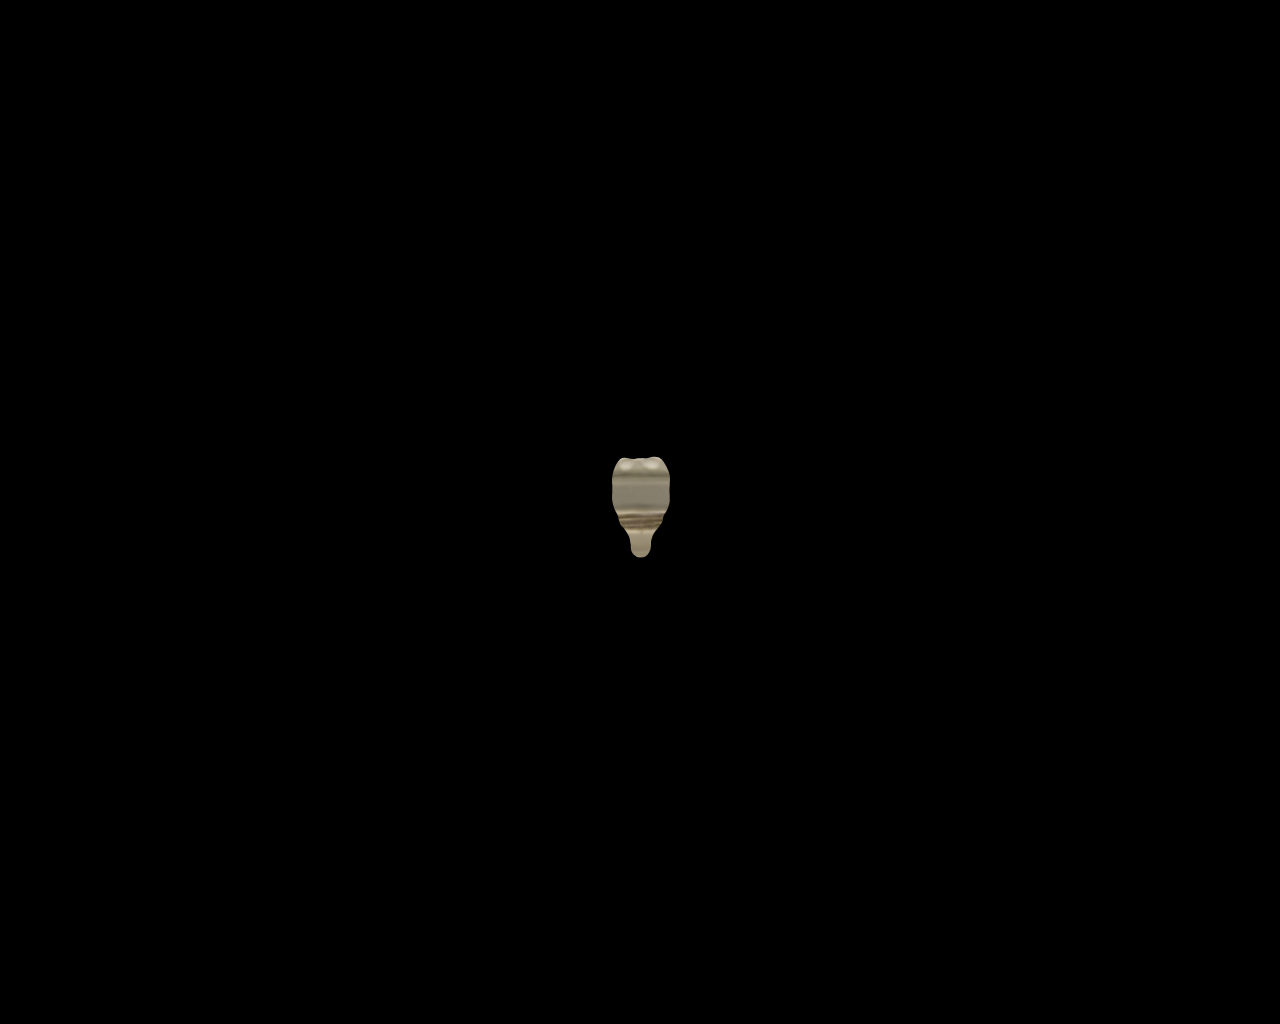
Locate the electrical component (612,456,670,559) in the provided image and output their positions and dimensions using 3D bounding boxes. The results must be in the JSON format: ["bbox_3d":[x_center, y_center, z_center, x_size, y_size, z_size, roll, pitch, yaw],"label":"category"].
[{"bbox_3d":[0.001,-0.003,0.650,0.035,0.061,0.035,0,0,0],"label":"electrical component"}]
